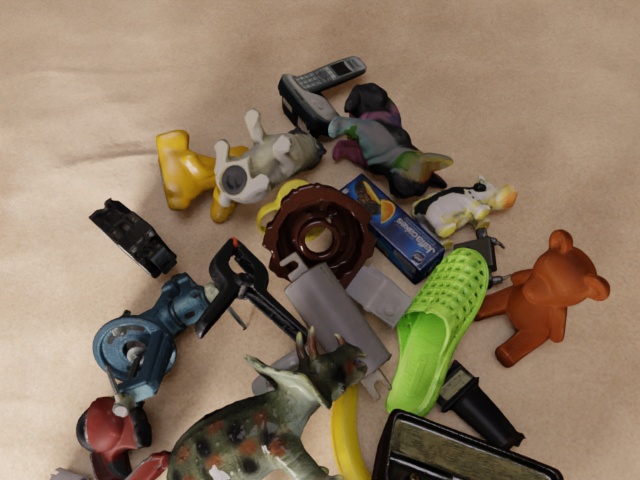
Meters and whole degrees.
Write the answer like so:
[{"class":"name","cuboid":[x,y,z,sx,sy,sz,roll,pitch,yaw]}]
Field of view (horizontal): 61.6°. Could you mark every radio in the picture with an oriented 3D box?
[{"class":"radio","cuboid":[0.177,0.316,0.669,0.230,0.073,0.131,17,36,11]}]

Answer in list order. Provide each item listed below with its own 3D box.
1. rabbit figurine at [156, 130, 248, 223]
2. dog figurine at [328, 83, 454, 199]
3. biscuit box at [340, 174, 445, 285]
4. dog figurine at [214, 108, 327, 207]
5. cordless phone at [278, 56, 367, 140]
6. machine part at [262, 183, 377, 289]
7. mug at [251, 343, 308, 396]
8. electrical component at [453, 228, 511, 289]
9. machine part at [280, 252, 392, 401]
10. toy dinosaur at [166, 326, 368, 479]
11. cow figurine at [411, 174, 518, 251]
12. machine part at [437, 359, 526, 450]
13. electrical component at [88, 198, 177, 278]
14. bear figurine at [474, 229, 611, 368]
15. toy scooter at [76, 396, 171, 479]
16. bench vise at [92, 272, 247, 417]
[{"class":"rabbit figurine","cuboid":[-0.192,-0.120,0.951,0.173,0.121,0.162,-13,63,-23]},{"class":"dog figurine","cuboid":[0.135,-0.169,0.947,0.219,0.108,0.191,24,64,14]},{"class":"biscuit box","cuboid":[0.114,-0.020,0.893,0.063,0.059,0.203,-38,65,-14]},{"class":"dog figurine","cuboid":[-0.082,-0.120,0.927,0.172,0.190,0.121,-41,73,14]},{"class":"cordless phone","cuboid":[0.026,-0.277,1.028,0.184,0.088,0.147,-28,63,-14]},{"class":"machine part","cuboid":[-0.002,-0.003,0.845,0.179,0.056,0.179,-1,105,-6]},{"class":"mug","cuboid":[-0.045,0.204,0.769,0.107,0.109,0.081,-30,61,2]},{"class":"electrical component","cuboid":[0.259,0.033,0.864,0.078,0.045,0.102,-21,55,27]},{"class":"machine part","cuboid":[0.025,0.120,0.780,0.079,0.079,0.243,-33,80,-12]},{"class":"toy dinosaur","cuboid":[-0.107,0.270,0.672,0.405,0.131,0.192,-35,84,3]},{"class":"cow figurine","cuboid":[0.241,-0.058,0.901,0.167,0.068,0.098,-27,54,-11]},{"class":"machine part","cuboid":[0.223,0.240,0.760,0.084,0.039,0.139,-38,63,-23]},{"class":"electrical component","cuboid":[-0.300,0.003,0.890,0.134,0.114,0.058,35,74,21]},{"class":"bear figurine","cuboid":[0.300,0.083,0.745,0.132,0.195,0.120,-25,65,-7]},{"class":"toy scooter","cuboid":[-0.261,0.290,0.742,0.135,0.075,0.184,-32,63,17]},{"class":"bench vise","cuboid":[-0.237,0.152,0.777,0.224,0.128,0.241,-17,26,4]}]
